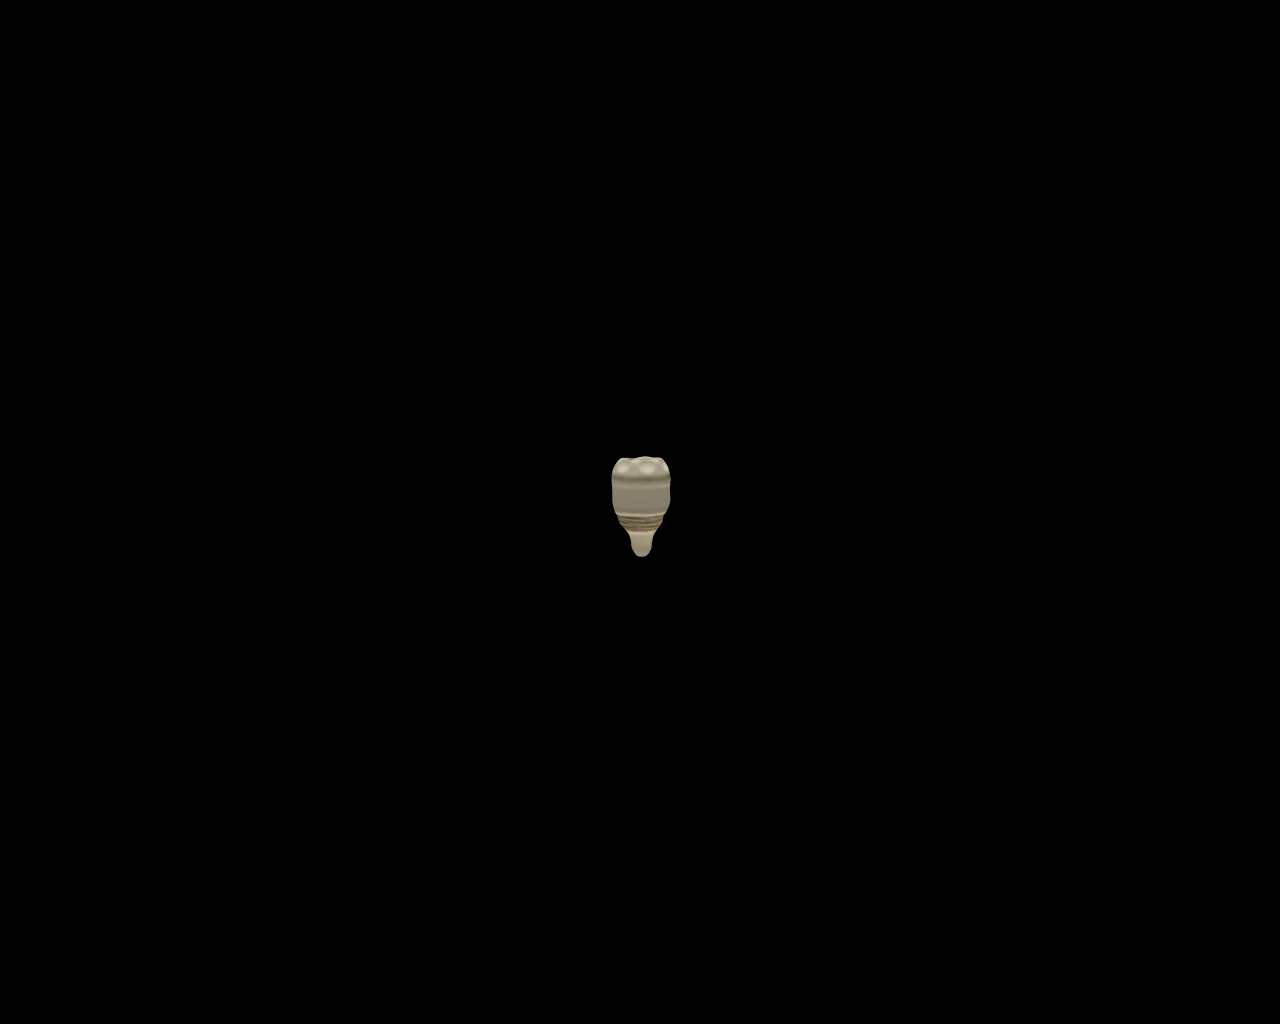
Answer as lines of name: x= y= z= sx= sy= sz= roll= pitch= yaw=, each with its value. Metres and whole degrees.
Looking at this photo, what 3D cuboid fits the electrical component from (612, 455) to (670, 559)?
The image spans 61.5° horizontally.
electrical component: x=0.001 y=-0.003 z=0.650 sx=0.035 sy=0.061 sz=0.035 roll=0 pitch=9 yaw=0
